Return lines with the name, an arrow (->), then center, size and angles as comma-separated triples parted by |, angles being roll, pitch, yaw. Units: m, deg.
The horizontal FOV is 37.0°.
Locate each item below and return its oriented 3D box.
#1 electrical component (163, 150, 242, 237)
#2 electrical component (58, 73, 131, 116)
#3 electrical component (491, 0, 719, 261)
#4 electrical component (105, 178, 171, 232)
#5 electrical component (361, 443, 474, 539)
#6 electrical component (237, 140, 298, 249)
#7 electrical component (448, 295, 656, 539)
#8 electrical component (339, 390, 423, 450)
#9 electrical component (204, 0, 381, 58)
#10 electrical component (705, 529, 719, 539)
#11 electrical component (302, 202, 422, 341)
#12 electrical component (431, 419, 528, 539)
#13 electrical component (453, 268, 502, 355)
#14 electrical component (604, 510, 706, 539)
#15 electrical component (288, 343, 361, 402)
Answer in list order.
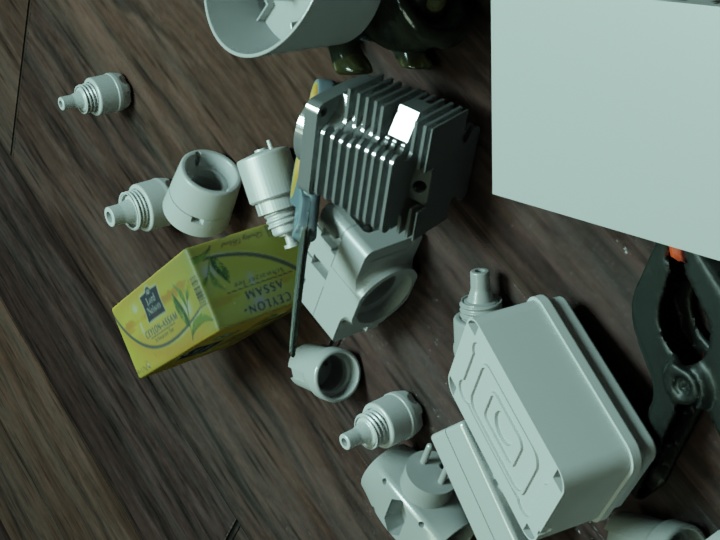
electrical component -> -0.123, -0.062, 0.849 | 0.055, 0.055, 0.047 | 52, 138, 23
electrical component -> -0.234, -0.152, 0.943 | 0.035, 0.061, 0.035 | 28, 128, 43
electrical component -> 0.147, -0.071, 0.479 | 0.186, 0.060, 0.105 | 23, 124, 46
electrical component -> -0.190, -0.054, 0.933 | 0.043, 0.062, 0.043 | 28, 128, 43
electrical component -> 0.045, 0.151, 0.741 | 0.077, 0.043, 0.079 | 46, 139, 30
electrical component -> -0.061, -0.054, 0.781 | 0.040, 0.040, 0.078 | -12, 97, 54
electrical component -> 0.102, 0.079, 0.589 | 0.078, 0.057, 0.113 | 101, 149, -52
electrical component -> 0.013, 0.108, 0.746 | 0.035, 0.061, 0.035 | 28, 127, 43
electrical component -> -0.034, -0.160, 0.555 | 0.099, 0.064, 0.099 | 16, 111, 50
electrical component -> 0.187, 0.176, 0.537 | 0.047, 0.077, 0.065 | -16, 94, 55
electrical component -> 0.000, 0.000, 0.719 | 0.055, 0.050, 0.089 | 50, 140, 26
electrical component -> 0.096, 0.123, 0.658 | 0.076, 0.047, 0.083 | -38, 74, 54
electrical component -> 0.073, 0.029, 0.650 | 0.035, 0.035, 0.061 | 18, 119, 48
electrical component -> 0.161, 0.155, 0.593 | 0.046, 0.040, 0.040 | 4, 110, 59
electrical component -> -0.028, 0.075, 0.804 | 0.046, 0.040, 0.040 | 10, 115, 57
